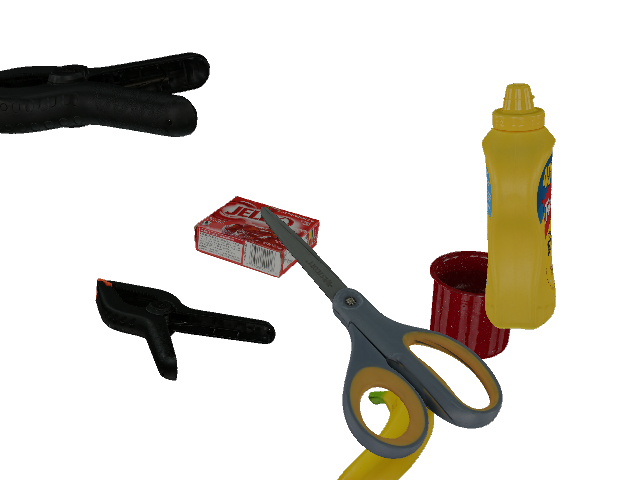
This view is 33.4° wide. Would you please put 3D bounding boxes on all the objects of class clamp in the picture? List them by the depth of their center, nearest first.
[{"bbox_3d":[-0.151,-0.096,0.691,0.171,0.039,0.120,3,20,7],"label":"clamp"},{"bbox_3d":[-0.176,0.090,1.158,0.210,0.036,0.164,19,20,27],"label":"clamp"}]

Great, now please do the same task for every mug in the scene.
[{"bbox_3d":[0.152,0.062,1.096,0.093,0.081,0.117,-3,28,-10],"label":"mug"}]

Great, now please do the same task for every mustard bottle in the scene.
[{"bbox_3d":[0.161,-0.031,0.867,0.058,0.192,0.096,1,18,17],"label":"mustard bottle"}]

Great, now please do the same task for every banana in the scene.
[{"bbox_3d":[0.057,0.166,0.881,0.070,0.037,0.197,-29,7,20],"label":"banana"}]

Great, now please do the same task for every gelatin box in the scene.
[{"bbox_3d":[-0.057,-0.005,0.953,0.089,0.030,0.073,18,30,21],"label":"gelatin box"}]

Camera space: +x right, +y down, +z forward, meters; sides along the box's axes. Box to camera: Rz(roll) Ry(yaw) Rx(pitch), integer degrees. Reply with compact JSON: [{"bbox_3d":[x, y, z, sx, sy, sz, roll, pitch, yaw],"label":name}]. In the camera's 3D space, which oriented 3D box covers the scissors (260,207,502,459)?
[{"bbox_3d":[0.010,0.053,0.618,0.202,0.016,0.096,33,53,24],"label":"scissors"}]
